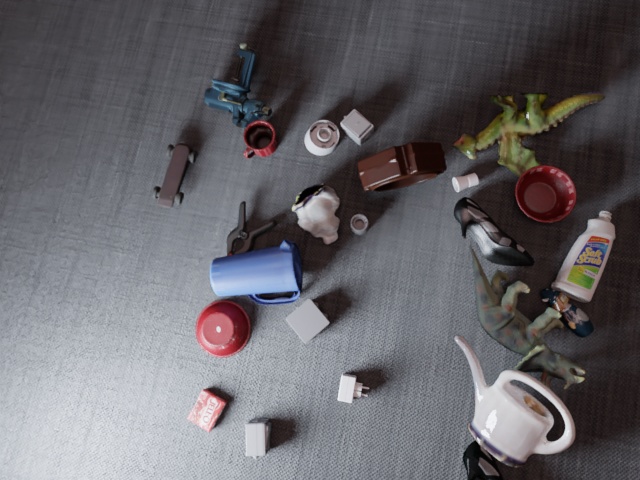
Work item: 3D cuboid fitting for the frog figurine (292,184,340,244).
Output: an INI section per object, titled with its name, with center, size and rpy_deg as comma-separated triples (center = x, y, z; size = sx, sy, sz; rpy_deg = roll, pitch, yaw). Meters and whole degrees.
[frog figurine]
center = 0.004, -0.074, 1.463
size = 0.138, 0.123, 0.157
rpy_deg = -43, 115, -11

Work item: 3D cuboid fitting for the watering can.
[watering can]
center = 0.449, 0.413, 1.293
size = 0.351, 0.104, 0.222
rpy_deg = 35, 107, 28

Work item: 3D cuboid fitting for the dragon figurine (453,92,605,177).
[dragon figurine]
center = 0.590, -0.298, 1.457
size = 0.410, 0.123, 0.241
rpy_deg = 1, 97, 7
